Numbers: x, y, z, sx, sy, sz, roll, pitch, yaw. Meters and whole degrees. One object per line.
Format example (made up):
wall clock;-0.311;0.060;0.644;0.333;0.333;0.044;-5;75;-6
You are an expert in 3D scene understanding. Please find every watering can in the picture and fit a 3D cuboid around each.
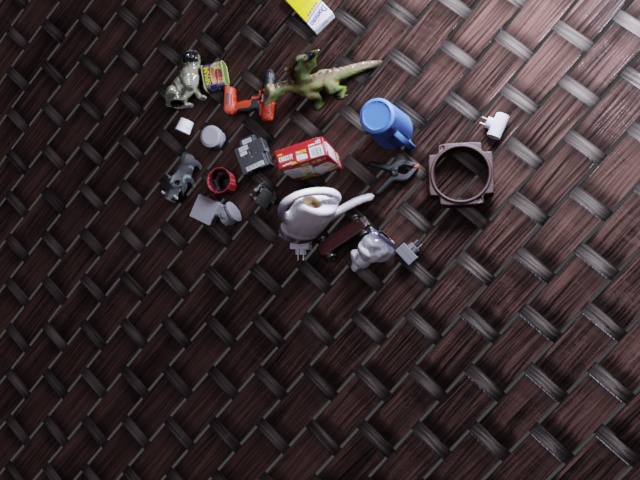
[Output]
watering can;0.005;-0.084;1.673;0.220;0.348;0.106;-55;49;38

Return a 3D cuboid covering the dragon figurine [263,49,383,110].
dragon figurine;-0.005;-0.545;1.697;0.408;0.241;0.123;-26;77;13

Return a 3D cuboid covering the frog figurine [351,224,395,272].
frog figurine;0.160;0.046;1.654;0.124;0.137;0.158;38;99;25
